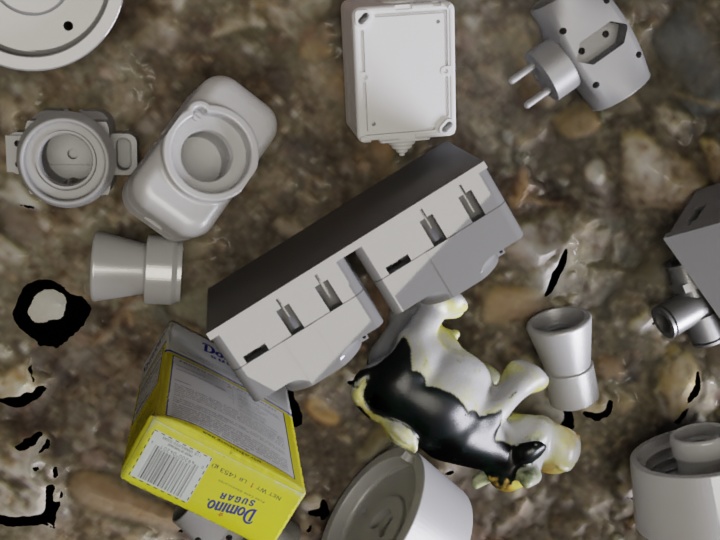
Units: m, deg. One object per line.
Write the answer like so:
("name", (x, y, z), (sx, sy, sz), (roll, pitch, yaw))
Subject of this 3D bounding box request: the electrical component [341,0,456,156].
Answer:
("electrical component", (0.023, -0.120, 0.670), (0.062, 0.061, 0.096), (-6, 110, -8))

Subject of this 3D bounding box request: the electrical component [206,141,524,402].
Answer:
("electrical component", (0.000, 0.000, 0.669), (0.186, 0.105, 0.060), (-32, 105, 1))

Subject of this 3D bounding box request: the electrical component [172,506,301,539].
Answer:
("electrical component", (-0.073, 0.157, 0.728), (0.077, 0.043, 0.079), (36, 96, -13))

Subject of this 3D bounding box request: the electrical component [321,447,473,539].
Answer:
("electrical component", (0.029, 0.180, 0.716), (0.060, 0.108, 0.108), (36, 96, -20))

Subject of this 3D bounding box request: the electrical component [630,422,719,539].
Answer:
("electrical component", (0.237, 0.139, 0.734), (0.108, 0.108, 0.060), (-13, 99, -4))

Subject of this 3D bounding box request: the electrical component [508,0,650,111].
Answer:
("electrical component", (0.133, -0.135, 0.687), (0.079, 0.043, 0.077), (-35, 105, 1))

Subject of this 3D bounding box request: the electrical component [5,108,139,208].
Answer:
("electrical component", (-0.177, -0.069, 0.655), (0.078, 0.057, 0.058), (0, 103, -8))

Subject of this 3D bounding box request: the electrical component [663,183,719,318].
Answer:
("electrical component", (0.288, 0.007, 0.712), (0.150, 0.089, 0.061), (51, 55, -15))

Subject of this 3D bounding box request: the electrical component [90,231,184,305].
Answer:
("electrical component", (-0.141, -0.001, 0.681), (0.055, 0.045, 0.045), (3, 102, -9))

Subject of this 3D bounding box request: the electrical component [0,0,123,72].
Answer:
("electrical component", (-0.189, -0.172, 0.627), (0.108, 0.060, 0.108), (-2, 103, -7))

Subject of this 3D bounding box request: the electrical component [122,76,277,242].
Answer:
("electrical component", (-0.096, -0.067, 0.650), (0.054, 0.059, 0.095), (37, 76, -15))

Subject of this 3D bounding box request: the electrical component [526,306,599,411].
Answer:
("electrical component", (0.142, 0.063, 0.736), (0.044, 0.044, 0.065), (-16, 109, -4))
